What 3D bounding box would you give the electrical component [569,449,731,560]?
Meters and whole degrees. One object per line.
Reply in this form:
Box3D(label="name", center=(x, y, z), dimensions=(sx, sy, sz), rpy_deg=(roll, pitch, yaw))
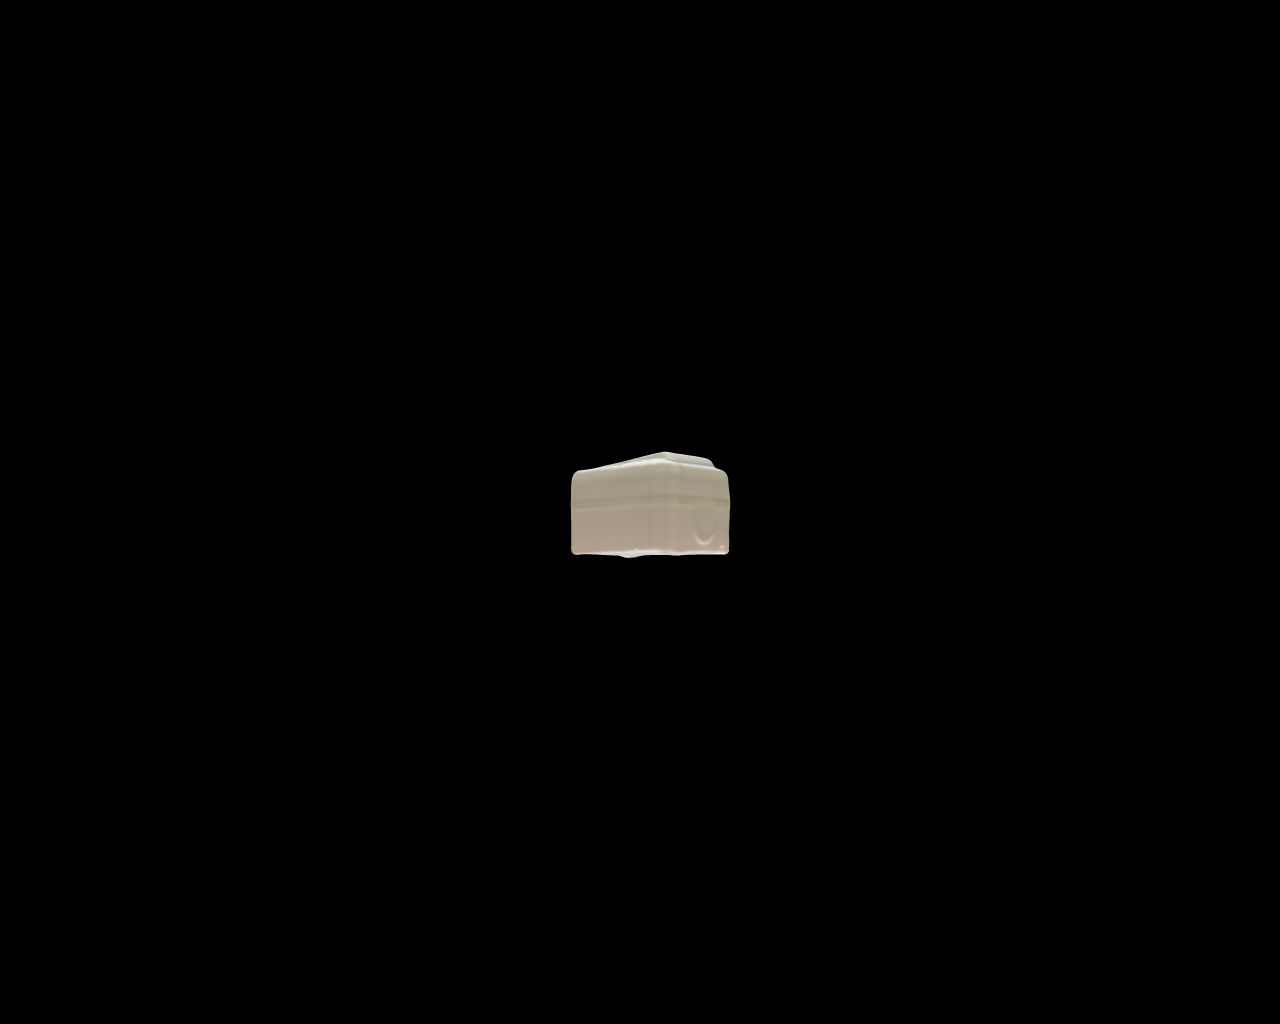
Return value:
Box3D(label="electrical component", center=(0.001, -0.003, 0.650), dimensions=(0.096, 0.061, 0.062), rpy_deg=(-3, -5, 37))
